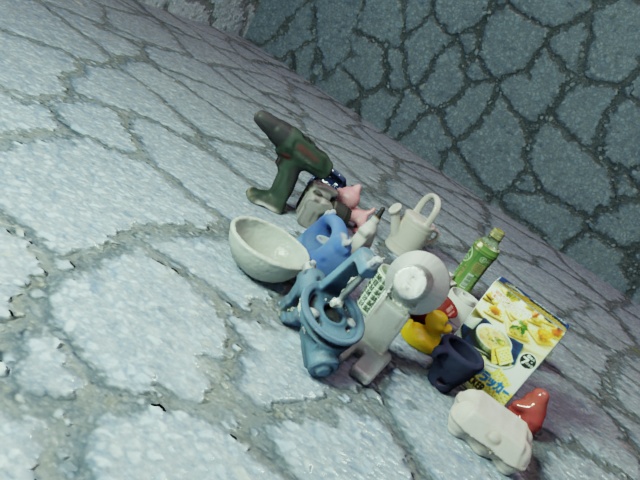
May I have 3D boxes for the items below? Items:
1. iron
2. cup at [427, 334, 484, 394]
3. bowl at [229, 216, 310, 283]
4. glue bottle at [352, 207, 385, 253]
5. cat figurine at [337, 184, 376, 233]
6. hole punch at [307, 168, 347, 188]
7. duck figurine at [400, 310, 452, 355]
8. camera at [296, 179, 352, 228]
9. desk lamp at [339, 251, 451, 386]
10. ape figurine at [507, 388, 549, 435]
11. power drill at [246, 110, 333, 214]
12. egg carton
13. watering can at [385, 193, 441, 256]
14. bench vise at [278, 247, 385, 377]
[{"bbox_3d":[0.011,0.004,1.213,0.119,0.141,0.258,23,22,-20],"label":"iron"},{"bbox_3d":[0.235,0.236,1.064,0.118,0.095,0.091,15,26,-37],"label":"cup"},{"bbox_3d":[-0.107,0.030,1.088,0.168,0.074,0.167,27,21,-11],"label":"bowl"},{"bbox_3d":[0.100,-0.004,1.310,0.037,0.173,0.078,39,22,21],"label":"glue bottle"},{"bbox_3d":[0.091,-0.094,1.578,0.128,0.117,0.067,29,21,-7],"label":"cat figurine"},{"bbox_3d":[0.027,-0.185,1.731,0.108,0.091,0.101,33,21,6],"label":"hole punch"},{"bbox_3d":[0.225,0.181,1.187,0.105,0.086,0.077,24,22,-18],"label":"duck figurine"},{"bbox_3d":[0.017,-0.083,1.474,0.137,0.100,0.143,26,21,-14],"label":"camera"},{"bbox_3d":[0.135,0.123,1.015,0.117,0.213,0.204,37,21,14],"label":"desk lamp"},{"bbox_3d":[0.409,0.325,1.107,0.078,0.092,0.076,27,21,-10],"label":"ape figurine"},{"bbox_3d":[-0.094,-0.178,1.385,0.230,0.208,0.075,23,22,-21],"label":"power drill"},{"bbox_3d":[0.290,0.325,0.977,0.150,0.069,0.107,36,21,12],"label":"egg carton"},{"bbox_3d":[0.268,-0.046,1.603,0.173,0.194,0.100,11,29,-43],"label":"watering can"},{"bbox_3d":[0.011,0.081,0.931,0.122,0.219,0.206,9,30,-45],"label":"bench vise"}]
